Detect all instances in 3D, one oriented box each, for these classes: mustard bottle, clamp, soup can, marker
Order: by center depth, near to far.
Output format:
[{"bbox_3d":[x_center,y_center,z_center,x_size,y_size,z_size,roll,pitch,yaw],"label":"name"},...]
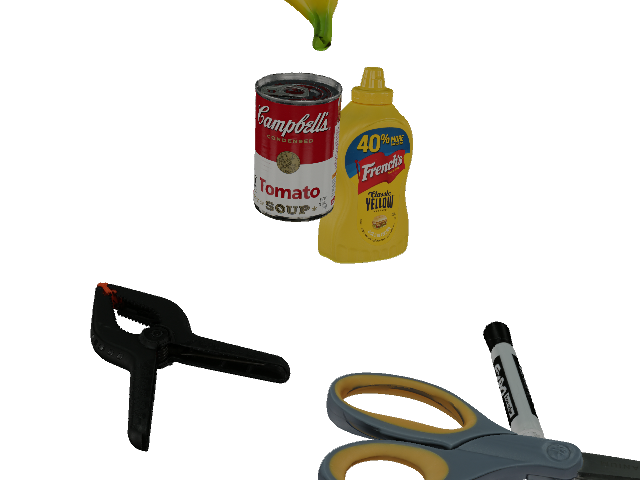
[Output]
[{"bbox_3d":[0.128,0.093,0.714,0.020,0.020,0.121,0,31,-2],"label":"marker"},{"bbox_3d":[-0.020,-0.074,0.846,0.068,0.102,0.068,3,27,-1],"label":"soup can"},{"bbox_3d":[-0.140,0.099,0.991,0.164,0.036,0.210,-16,39,-30],"label":"clamp"},{"bbox_3d":[0.048,-0.076,1.066,0.096,0.192,0.058,-7,19,-30],"label":"mustard bottle"}]

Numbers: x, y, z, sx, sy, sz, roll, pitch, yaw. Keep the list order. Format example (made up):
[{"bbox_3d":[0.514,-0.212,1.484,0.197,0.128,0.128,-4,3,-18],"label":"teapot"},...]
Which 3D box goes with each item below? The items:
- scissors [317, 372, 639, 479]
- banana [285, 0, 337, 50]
[{"bbox_3d":[0.087,0.103,0.449,0.202,0.016,0.096,16,33,23],"label":"scissors"},{"bbox_3d":[-0.060,-0.170,0.665,0.198,0.069,0.037,20,-33,31],"label":"banana"}]
